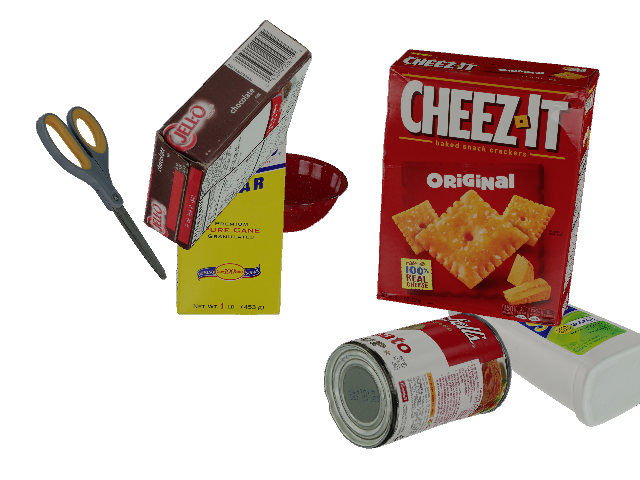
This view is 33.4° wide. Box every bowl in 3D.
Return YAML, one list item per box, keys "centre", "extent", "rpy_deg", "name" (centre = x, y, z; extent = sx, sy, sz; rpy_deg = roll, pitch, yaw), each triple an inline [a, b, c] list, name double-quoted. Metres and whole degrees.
- centre: [-0.049, -0.053, 1.299]
  extent: [0.162, 0.055, 0.162]
  rpy_deg: [4, 26, -2]
  name: "bowl"

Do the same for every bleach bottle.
- centre: [0.201, 0.090, 1.041]
  extent: [0.102, 0.068, 0.251]
  rpy_deg: [-19, 27, -29]
  name: "bleach bottle"

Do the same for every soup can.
- centre: [0.061, 0.088, 0.676]
  extent: [0.102, 0.068, 0.069]
  rpy_deg: [-9, 6, -37]
  name: "soup can"

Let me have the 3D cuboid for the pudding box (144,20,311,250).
- centre: [-0.055, -0.061, 0.626]
  extent: [0.039, 0.113, 0.090]
  rpy_deg: [35, -33, 7]
  name: "pudding box"

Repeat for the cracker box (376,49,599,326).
- centre: [0.137, -0.043, 0.905]
  extent: [0.164, 0.214, 0.072]
  rpy_deg: [9, 25, 17]
  name: "cracker box"

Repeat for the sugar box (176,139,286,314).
- centre: [-0.078, -0.024, 0.929]
  extent: [0.093, 0.176, 0.048]
  rpy_deg: [0, 16, -8]
  name: "sugar box"

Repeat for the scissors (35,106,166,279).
- centre: [-0.212, -0.058, 1.093]
  extent: [0.016, 0.201, 0.096]
  rpy_deg: [-27, 26, 27]
  name: "scissors"
